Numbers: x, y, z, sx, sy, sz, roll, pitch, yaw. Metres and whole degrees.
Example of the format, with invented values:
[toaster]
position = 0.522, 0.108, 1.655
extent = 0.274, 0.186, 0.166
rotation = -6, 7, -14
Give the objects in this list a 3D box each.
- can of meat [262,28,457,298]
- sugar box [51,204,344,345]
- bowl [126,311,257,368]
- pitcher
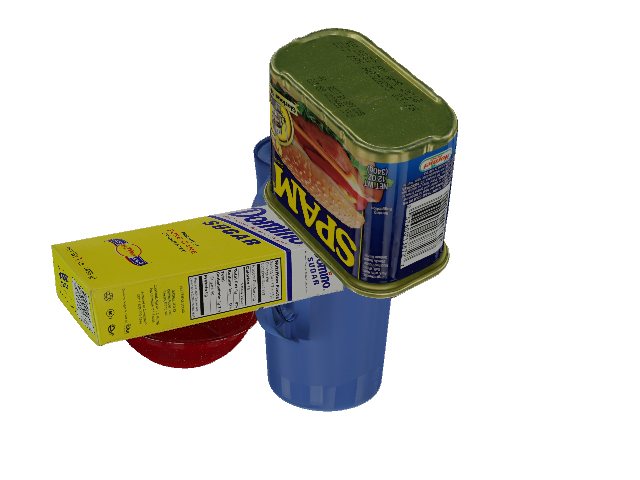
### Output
[can of meat]
position = 0.017, -0.038, 0.496
extent = 0.057, 0.084, 0.102
rotation = -24, 49, -25
[sugar box]
position = -0.082, 0.018, 0.719
extent = 0.176, 0.048, 0.093
rotation = -15, 25, -25
[bowl]
position = -0.142, 0.085, 1.105
extent = 0.162, 0.055, 0.162
rotation = 5, 27, -3
[pitcher]
position = 0.000, 0.030, 0.955
extent = 0.149, 0.243, 0.145
rotation = -4, 23, -12
